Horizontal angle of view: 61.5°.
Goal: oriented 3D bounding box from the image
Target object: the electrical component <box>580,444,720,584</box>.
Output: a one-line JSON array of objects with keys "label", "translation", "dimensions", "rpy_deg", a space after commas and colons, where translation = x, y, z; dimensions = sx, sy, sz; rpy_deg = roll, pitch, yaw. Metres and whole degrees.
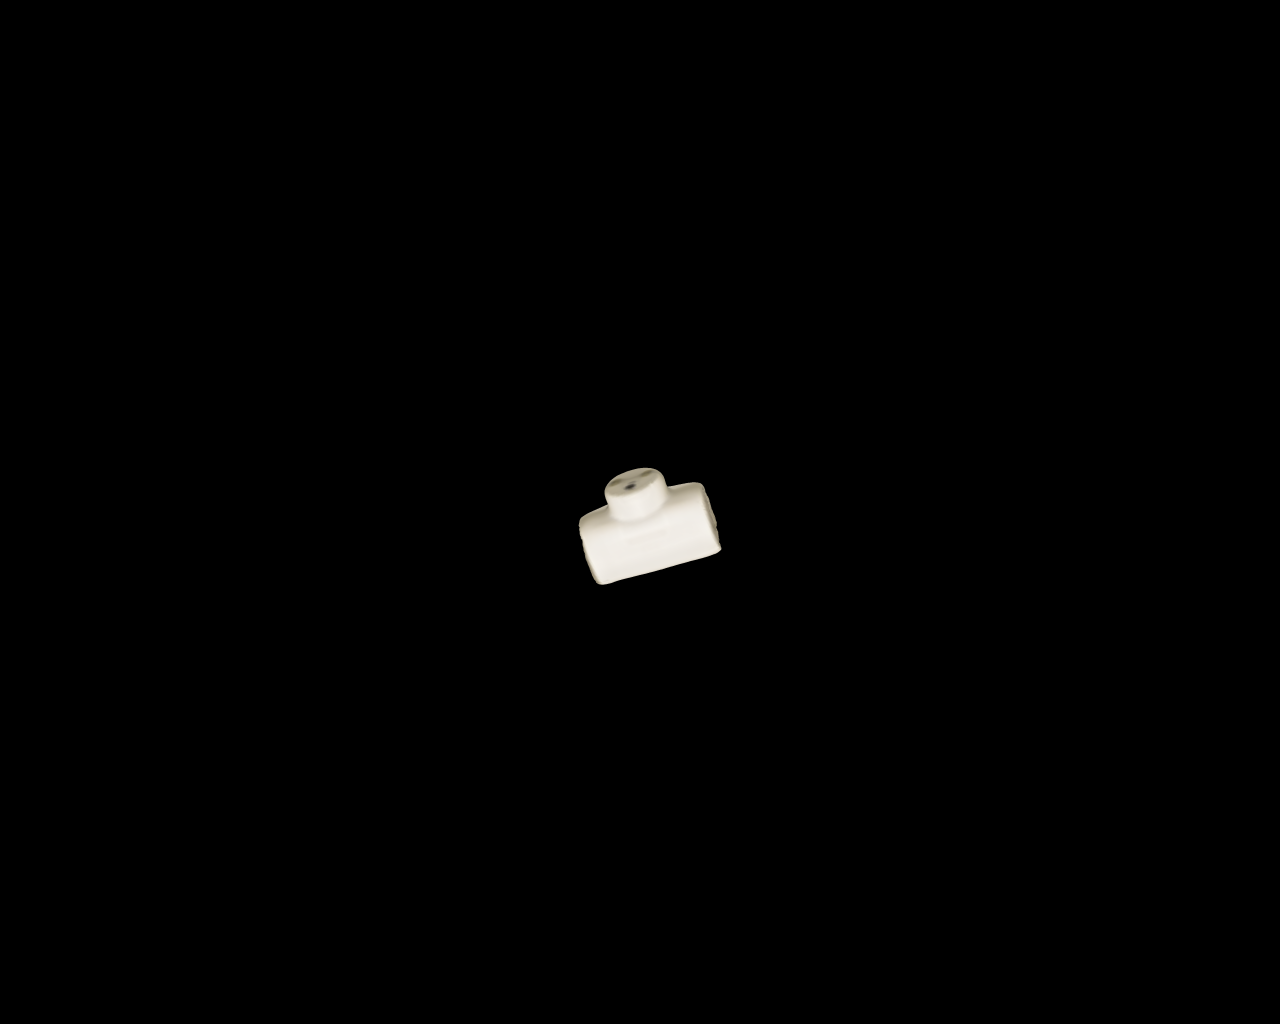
[{"label": "electrical component", "translation": [0.001, -0.003, 0.650], "dimensions": [0.077, 0.079, 0.043], "rpy_deg": [-17, 22, 7]}]
